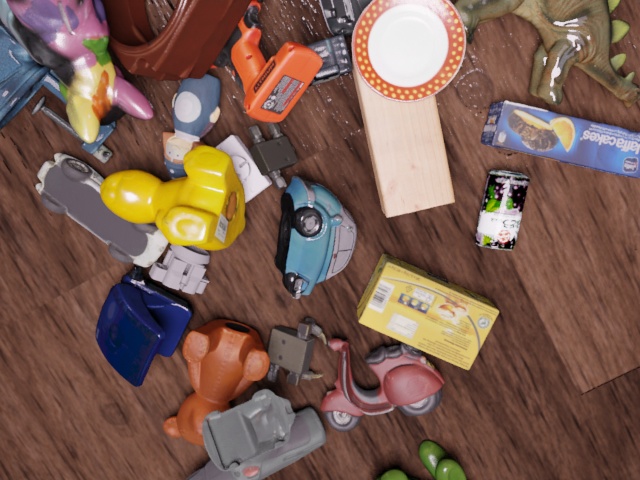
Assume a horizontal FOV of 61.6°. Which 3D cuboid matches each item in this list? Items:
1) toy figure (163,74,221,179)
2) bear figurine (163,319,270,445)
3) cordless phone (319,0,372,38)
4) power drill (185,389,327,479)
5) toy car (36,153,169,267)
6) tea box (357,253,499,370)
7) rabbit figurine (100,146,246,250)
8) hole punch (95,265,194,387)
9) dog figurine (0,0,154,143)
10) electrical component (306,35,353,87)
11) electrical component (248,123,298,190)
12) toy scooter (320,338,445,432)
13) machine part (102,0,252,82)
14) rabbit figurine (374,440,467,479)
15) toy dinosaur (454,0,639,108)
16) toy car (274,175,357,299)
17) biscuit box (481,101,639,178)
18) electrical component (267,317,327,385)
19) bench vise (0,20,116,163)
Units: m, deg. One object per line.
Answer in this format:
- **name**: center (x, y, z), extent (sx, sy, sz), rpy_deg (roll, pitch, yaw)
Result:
- **toy figure**: center (-0.180, -0.151, 0.731), extent (0.064, 0.057, 0.154), rpy_deg (28, 103, 36)
- **bear figurine**: center (-0.151, 0.214, 0.752), extent (0.120, 0.132, 0.195), rpy_deg (21, 93, -6)
- **cordless phone**: center (-0.003, -0.329, 0.691), extent (0.184, 0.089, 0.146), rpy_deg (-4, 124, 22)
- **power drill**: center (-0.101, 0.287, 0.724), extent (0.232, 0.207, 0.086), rpy_deg (-21, 54, -13)
- **toy car**: center (-0.304, -0.040, 0.752), extent (0.202, 0.056, 0.073), rpy_deg (38, 105, -3)
- **tea box**: center (0.147, 0.098, 0.752), extent (0.170, 0.068, 0.098), rpy_deg (25, 99, -3)
- **rabbit figurine**: center (-0.187, -0.053, 0.687), extent (0.173, 0.162, 0.121), rpy_deg (7, 85, 7)
- **hole punch**: center (-0.257, 0.124, 0.748), extent (0.116, 0.092, 0.142), rpy_deg (29, 118, -1)
- **dog figurine**: center (-0.269, -0.221, 0.581), extent (0.108, 0.191, 0.219), rpy_deg (-31, 94, -23)
- **electrical component**: center (0.000, -0.224, 0.680), extent (0.075, 0.119, 0.047), rpy_deg (-16, 101, 6)
- **electrical component**: center (-0.060, -0.115, 0.731), extent (0.021, 0.063, 0.094), rpy_deg (-28, 87, 48)
- **toy scooter**: center (0.079, 0.192, 0.768), extent (0.184, 0.075, 0.135), rpy_deg (-17, 97, 9)
- **machine part**: center (-0.188, -0.310, 0.637), extent (0.201, 0.087, 0.201), rpy_deg (-46, 71, 29)
- **rabbit figurine**: center (0.162, 0.382, 0.792), extent (0.170, 0.121, 0.159), rpy_deg (3, 93, -17)
- **toy dinosaur**: center (0.240, -0.321, 0.642), extent (0.471, 0.105, 0.198), rpy_deg (34, 109, -14)
- **toy car**: center (-0.001, -0.002, 0.727), extent (0.103, 0.109, 0.161), rpy_deg (2, 109, -16)
- **biscuit box**: center (0.324, -0.133, 0.713), extent (0.203, 0.063, 0.059), rpy_deg (12, 101, 0)
- **electrical component**: center (-0.034, 0.163, 0.783), extent (0.078, 0.045, 0.102), rpy_deg (10, 98, 29)
- **bench vise**: center (-0.360, -0.203, 0.701), extent (0.240, 0.129, 0.223), rpy_deg (42, 88, -25)
